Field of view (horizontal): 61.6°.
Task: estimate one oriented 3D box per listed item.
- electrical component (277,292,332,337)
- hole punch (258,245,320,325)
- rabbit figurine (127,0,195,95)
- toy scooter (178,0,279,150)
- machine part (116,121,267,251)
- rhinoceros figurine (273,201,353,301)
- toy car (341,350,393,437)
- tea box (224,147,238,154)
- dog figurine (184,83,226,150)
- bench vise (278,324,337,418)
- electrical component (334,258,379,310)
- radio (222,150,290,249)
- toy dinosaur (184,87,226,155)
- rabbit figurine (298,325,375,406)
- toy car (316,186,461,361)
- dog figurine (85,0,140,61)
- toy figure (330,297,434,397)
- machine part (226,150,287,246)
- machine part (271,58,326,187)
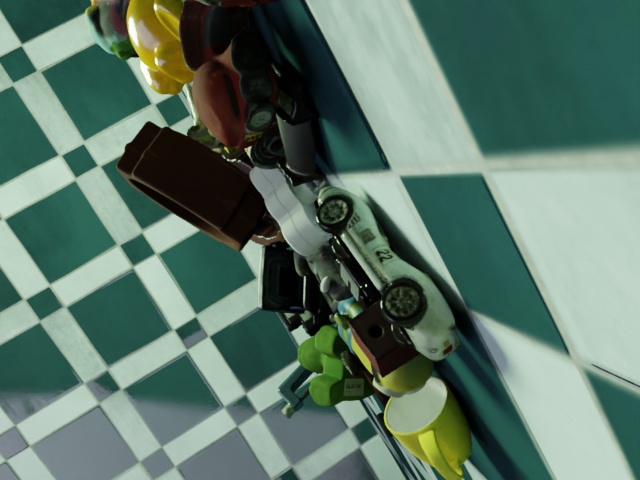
[{"bbox_3d":[-0.015,0.103,0.964,0.115,0.134,0.058,57,174,24],"label":"electrical component"},{"bbox_3d":[-0.046,0.067,0.884,0.115,0.092,0.142,49,-141,-74],"label":"hole punch"},{"bbox_3d":[-0.119,-0.213,0.582,0.173,0.122,0.162,47,158,14],"label":"rabbit figurine"},{"bbox_3d":[-0.072,-0.166,0.458,0.135,0.075,0.183,22,127,58],"label":"toy scooter"},{"bbox_3d":[-0.175,-0.072,0.771,0.201,0.087,0.201,30,170,-5],"label":"machine part"},{"bbox_3d":[-0.001,-0.002,0.730,0.190,0.073,0.112,60,160,23],"label":"rhinoceros figurine"},{"bbox_3d":[0.103,0.211,0.802,0.202,0.089,0.053,61,172,-27],"label":"toy car"},{"bbox_3d":[-0.168,-0.223,0.923,0.170,0.068,0.098,45,164,56],"label":"tea box"},{"bbox_3d":[-0.158,-0.237,0.772,0.172,0.121,0.190,154,98,-76],"label":"dog figurine"},{"bbox_3d":[0.002,0.231,1.032,0.224,0.240,0.128,37,159,27],"label":"bench vise"},{"bbox_3d":[0.053,0.041,0.622,0.075,0.048,0.119,57,170,17],"label":"electrical component"},{"bbox_3d":[-0.108,-0.081,1.082,0.131,0.073,0.229,53,172,34],"label":"radio"},{"bbox_3d":[-0.213,-0.207,1.157,0.199,0.105,0.470,57,168,41],"label":"toy dinosaur"},{"bbox_3d":[0.034,0.189,0.896,0.170,0.159,0.121,0,93,61],"label":"rabbit figurine"},{"bbox_3d":[0.057,0.025,0.505,0.202,0.056,0.073,55,177,35],"label":"toy car"},{"bbox_3d":[-0.255,-0.342,0.709,0.219,0.108,0.191,-139,64,-71],"label":"dog figurine"},{"bbox_3d":[0.072,0.120,0.681,0.180,0.082,0.089,54,171,49],"label":"toy figure"},{"bbox_3d":[-0.101,-0.072,0.889,0.180,0.056,0.179,29,144,23],"label":"machine part"},{"bbox_3d":[-0.029,-0.118,0.556,0.084,0.039,0.138,42,157,36],"label":"machine part"}]
